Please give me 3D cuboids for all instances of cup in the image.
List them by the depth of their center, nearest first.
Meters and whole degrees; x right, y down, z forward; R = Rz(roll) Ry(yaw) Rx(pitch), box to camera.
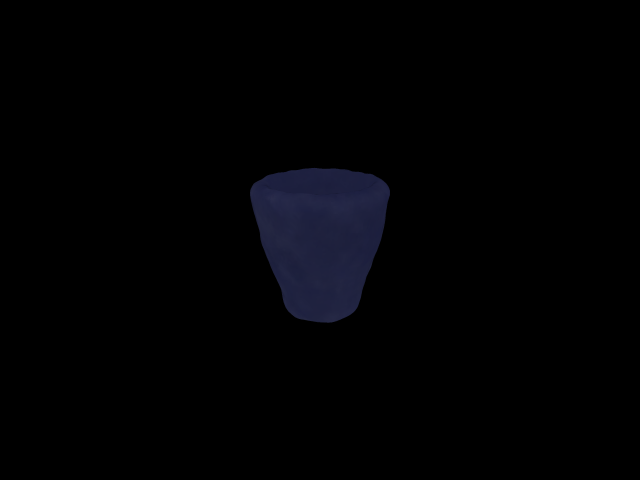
[{"bbox_3d":[0.004,0.001,0.400,0.091,0.095,0.118,5,19,15],"label":"cup"}]
